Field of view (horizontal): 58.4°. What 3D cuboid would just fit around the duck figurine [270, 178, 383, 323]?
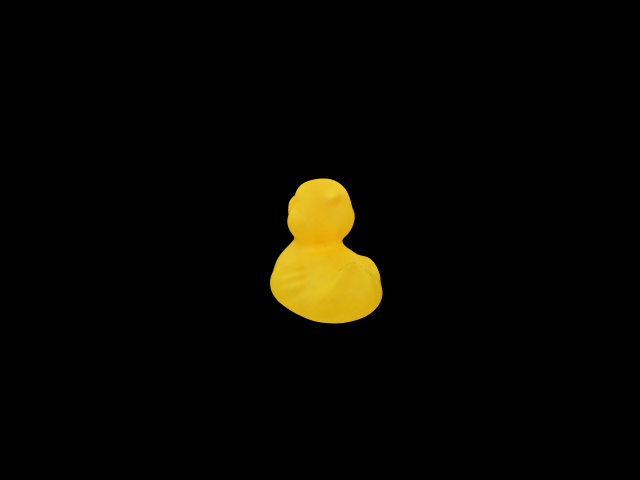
[{"bbox_3d":[0.004,0.001,0.400,0.078,0.086,0.104,-9,24,-21],"label":"duck figurine"}]
